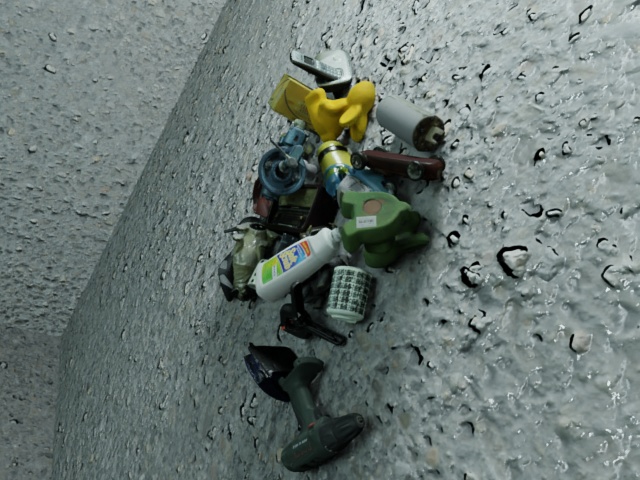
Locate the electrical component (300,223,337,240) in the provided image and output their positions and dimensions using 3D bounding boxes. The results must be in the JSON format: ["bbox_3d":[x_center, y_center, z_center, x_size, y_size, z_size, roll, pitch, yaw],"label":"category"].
[{"bbox_3d":[-0.001,-0.003,1.254,0.045,0.102,0.078,21,115,61],"label":"electrical component"}]

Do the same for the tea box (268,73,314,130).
[{"bbox_3d":[-0.043,-0.363,1.454,0.098,0.169,0.068,-57,32,20],"label":"tea box"}]

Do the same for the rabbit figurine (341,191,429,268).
[{"bbox_3d":[0.122,-0.015,1.039,0.159,0.170,0.121,-13,53,4],"label":"rabbit figurine"}]

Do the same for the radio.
[{"bbox_3d":[-0.052,-0.071,1.382,0.230,0.073,0.131,10,79,59],"label":"radio"}]

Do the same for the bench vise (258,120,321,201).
[{"bbox_3d":[-0.073,-0.200,1.319,0.223,0.129,0.241,-55,10,-4],"label":"bench vise"}]

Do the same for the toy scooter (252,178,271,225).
[{"bbox_3d":[-0.152,-0.122,1.544,0.184,0.075,0.135,-138,53,-62],"label":"toy scooter"}]

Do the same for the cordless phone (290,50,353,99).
[{"bbox_3d":[-0.006,-0.478,1.455,0.088,0.184,0.147,-43,40,41],"label":"cordless phone"}]

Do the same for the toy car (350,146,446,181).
[{"bbox_3d":[0.151,-0.150,1.072,0.202,0.089,0.053,15,119,38],"label":"toy car"}]

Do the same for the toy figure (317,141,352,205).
[{"bbox_3d":[0.043,-0.164,1.283,0.082,0.089,0.180,-34,42,32],"label":"toy figure"}]

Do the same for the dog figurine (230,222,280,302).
[{"bbox_3d":[-0.194,0.060,1.514,0.172,0.121,0.190,-47,-27,-62],"label":"dog figurine"}]

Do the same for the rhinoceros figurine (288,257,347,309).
[{"bbox_3d":[-0.017,0.095,1.232,0.190,0.073,0.112,-29,50,45],"label":"rhinoceros figurine"}]

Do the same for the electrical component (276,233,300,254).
[{"bbox_3d":[-0.081,0.025,1.346,0.119,0.048,0.074,63,-134,-86],"label":"electrical component"}]

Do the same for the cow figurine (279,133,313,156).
[{"bbox_3d":[-0.090,-0.209,1.501,0.068,0.098,0.167,5,76,50],"label":"cow figurine"}]

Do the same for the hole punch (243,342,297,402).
[{"bbox_3d":[-0.114,0.302,1.223,0.142,0.116,0.092,47,119,56],"label":"hole punch"}]

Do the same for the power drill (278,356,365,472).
[{"bbox_3d":[-0.006,0.340,1.077,0.232,0.086,0.207,-52,43,29],"label":"power drill"}]

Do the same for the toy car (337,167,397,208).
[{"bbox_3d":[0.090,-0.089,1.130,0.162,0.103,0.109,-130,32,-50],"label":"toy car"}]

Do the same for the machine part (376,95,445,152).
[{"bbox_3d":[0.186,-0.247,1.131,0.079,0.079,0.243,-59,34,14],"label":"machine part"}]

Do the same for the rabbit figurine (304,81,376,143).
[{"bbox_3d":[0.062,-0.325,1.335,0.173,0.121,0.162,-28,50,22],"label":"rabbit figurine"}]

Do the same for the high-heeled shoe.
[{"bbox_3d":[-0.223,0.055,1.598,0.145,0.086,0.248,-6,83,21],"label":"high-heeled shoe"}]
